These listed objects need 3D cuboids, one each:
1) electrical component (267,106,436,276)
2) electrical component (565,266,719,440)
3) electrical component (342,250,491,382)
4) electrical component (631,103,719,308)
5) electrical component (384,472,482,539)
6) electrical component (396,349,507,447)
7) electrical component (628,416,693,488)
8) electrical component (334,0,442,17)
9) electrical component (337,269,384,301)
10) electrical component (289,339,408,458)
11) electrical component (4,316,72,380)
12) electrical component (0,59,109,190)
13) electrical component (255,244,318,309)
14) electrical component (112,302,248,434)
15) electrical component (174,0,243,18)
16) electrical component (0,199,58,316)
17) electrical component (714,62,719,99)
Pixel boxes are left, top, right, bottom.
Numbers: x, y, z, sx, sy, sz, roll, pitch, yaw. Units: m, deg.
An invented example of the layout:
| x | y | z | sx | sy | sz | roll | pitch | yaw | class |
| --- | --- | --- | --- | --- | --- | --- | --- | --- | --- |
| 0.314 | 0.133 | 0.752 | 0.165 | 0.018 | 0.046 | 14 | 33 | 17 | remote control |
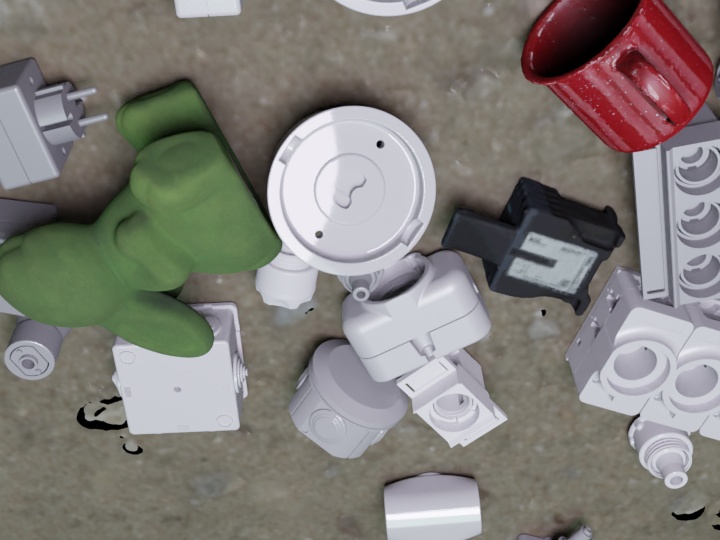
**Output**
| x | y | z | sx | sy | sz | roll | pitch | yaw | class |
| --- | --- | --- | --- | --- | --- | --- | --- | --- | --- |
| -0.010 | -0.055 | 0.704 | 0.108 | 0.060 | 0.108 | -2 | 103 | -11 | electrical component |
| 0.243 | 0.068 | 0.796 | 0.150 | 0.061 | 0.089 | 16 | 121 | -12 | electrical component |
| 0.037 | 0.029 | 0.767 | 0.095 | 0.053 | 0.059 | -25 | 116 | 11 | electrical component |
| 0.222 | -0.045 | 0.721 | 0.079 | 0.063 | 0.121 | -10 | 123 | 5 | electrical component |
| 0.061 | 0.212 | 0.895 | 0.077 | 0.044 | 0.079 | -5 | 123 | 2 | electrical component |
| 0.068 | 0.089 | 0.804 | 0.042 | 0.063 | 0.081 | -35 | 117 | 20 | electrical component |
| 0.240 | 0.143 | 0.845 | 0.048 | 0.062 | 0.048 | -1 | 123 | -1 | electrical component |
| 0.016 | -0.206 | 0.612 | 0.108 | 0.060 | 0.108 | -1 | 123 | -1 | electrical component |
| 0.000 | 0.000 | 0.745 | 0.035 | 0.061 | 0.035 | -1 | 123 | -1 | electrical component |
| -0.009 | 0.095 | 0.797 | 0.080 | 0.080 | 0.051 | 25 | 124 | -16 | electrical component |
| -0.230 | 0.047 | 0.768 | 0.044 | 0.065 | 0.044 | -1 | 123 | -1 | electrical component |
| -0.200 | -0.097 | 0.685 | 0.077 | 0.047 | 0.065 | -13 | 123 | 7 | electrical component |
| -0.049 | -0.008 | 0.750 | 0.043 | 0.043 | 0.062 | 8 | 121 | -6 | electrical component |
| -0.133 | 0.075 | 0.798 | 0.100 | 0.048 | 0.099 | -3 | 123 | 1 | electrical component |
| -0.109 | -0.193 | 0.625 | 0.076 | 0.047 | 0.083 | -3 | 123 | 0 | electrical component |
| -0.259 | -0.010 | 0.733 | 0.096 | 0.061 | 0.061 | 6 | 123 | -6 | electrical component |
| 0.261 | -0.121 | 0.687 | 0.065 | 0.044 | 0.044 | 11 | 122 | -3 | electrical component |
